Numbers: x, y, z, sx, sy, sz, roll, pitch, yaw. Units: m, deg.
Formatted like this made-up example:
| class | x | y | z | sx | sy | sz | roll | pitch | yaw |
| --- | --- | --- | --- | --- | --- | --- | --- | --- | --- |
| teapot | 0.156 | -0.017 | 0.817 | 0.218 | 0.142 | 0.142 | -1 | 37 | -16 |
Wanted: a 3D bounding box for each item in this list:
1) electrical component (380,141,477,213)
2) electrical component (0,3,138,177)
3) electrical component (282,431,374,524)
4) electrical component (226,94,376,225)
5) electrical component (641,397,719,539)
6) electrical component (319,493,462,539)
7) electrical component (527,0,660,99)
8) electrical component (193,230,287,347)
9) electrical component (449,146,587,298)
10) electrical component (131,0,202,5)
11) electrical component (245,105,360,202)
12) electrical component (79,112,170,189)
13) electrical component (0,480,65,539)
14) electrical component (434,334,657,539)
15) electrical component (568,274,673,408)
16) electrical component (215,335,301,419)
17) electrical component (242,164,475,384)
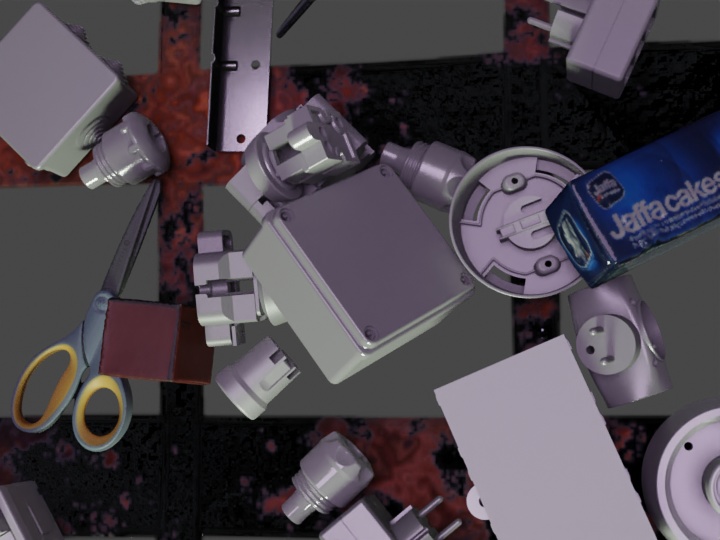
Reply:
| class | x | y | z | sx | sy | sz | roll | pitch | yaw |
| --- | --- | --- | --- | --- | --- | --- | --- | --- | --- |
| electrical component | 0.044 | -0.067 | 0.726 | 0.062 | 0.043 | 0.043 | 24 | 88 | 12 |
| electrical component | -0.222 | -0.127 | 0.775 | 0.100 | 0.048 | 0.099 | 43 | 92 | 11 |
| electrical component | -0.025 | 0.141 | 0.714 | 0.062 | 0.043 | 0.043 | -44 | 79 | 4 |
| electrical component | -0.043 | -0.071 | 0.737 | 0.089 | 0.050 | 0.055 | -45 | 80 | 2 |
| electrical component | 0.231 | 0.132 | 0.662 | 0.108 | 0.060 | 0.108 | -1 | 83 | 10 |
| electrical component | 0.031 | 0.179 | 0.698 | 0.076 | 0.047 | 0.083 | -40 | 79 | 3 |
| electrical component | 0.151 | -0.162 | 0.717 | 0.077 | 0.047 | 0.065 | 24 | 89 | 13 |
| electrical component | -0.076 | 0.011 | 0.730 | 0.057 | 0.058 | 0.078 | -5 | 90 | 10 |
| electrical component | 0.110 | -0.029 | 0.700 | 0.099 | 0.064 | 0.099 | -1 | 83 | 9 |
| electrical component | -0.154 | -0.242 | 0.776 | 0.100 | 0.048 | 0.099 | 8 | 85 | 10 |
| electrical component | -0.039 | -0.073 | 0.681 | 0.055 | 0.066 | 0.048 | -26 | 80 | 25 |
| electrical component | -0.170 | -0.079 | 0.764 | 0.062 | 0.048 | 0.048 | -28 | 80 | 13 |
| electrical component | -0.262 | 0.196 | 0.739 | 0.096 | 0.061 | 0.061 | -32 | 79 | 5 |
| electrical component | 0.119 | 0.128 | 0.682 | 0.089 | 0.062 | 0.150 | -24 | 80 | 6 |
| electrical component | 0.160 | 0.046 | 0.676 | 0.044 | 0.079 | 0.077 | -23 | 80 | 25 |
| electrical component | -0.069 | 0.072 | 0.732 | 0.046 | 0.040 | 0.040 | -42 | 79 | -3 |
| electrical component | 0.000 | 0.000 | 0.692 | 0.109 | 0.056 | 0.108 | -27 | 76 | -39 |
